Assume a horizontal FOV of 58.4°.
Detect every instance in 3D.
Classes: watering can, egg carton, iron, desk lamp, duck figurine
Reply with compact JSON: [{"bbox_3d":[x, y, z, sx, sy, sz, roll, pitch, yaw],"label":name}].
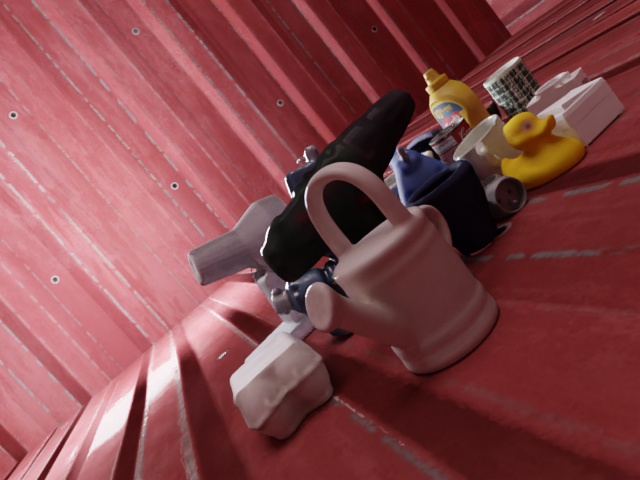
[{"bbox_3d":[0.057,0.018,0.501,0.100,0.194,0.173,-35,9,30],"label":"watering can"},{"bbox_3d":[-0.046,0.162,0.648,0.107,0.069,0.150,-41,7,-12],"label":"egg carton"},{"bbox_3d":[0.152,-0.092,0.906,0.118,0.141,0.258,-39,7,5],"label":"iron"},{"bbox_3d":[-0.091,0.062,0.902,0.203,0.213,0.117,-43,8,-22],"label":"desk lamp"},{"bbox_3d":[0.263,-0.117,0.716,0.078,0.086,0.104,-45,9,-36],"label":"duck figurine"}]

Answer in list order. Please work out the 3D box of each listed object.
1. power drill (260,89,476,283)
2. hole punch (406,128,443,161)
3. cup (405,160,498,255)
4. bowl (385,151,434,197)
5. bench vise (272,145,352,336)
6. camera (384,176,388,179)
[{"bbox_3d":[0.063,-0.013,0.604,0.230,0.208,0.075,-40,8,-6],"label":"power drill"},{"bbox_3d":[0.262,-0.212,1.281,0.101,0.091,0.108,-45,9,-33],"label":"hole punch"},{"bbox_3d":[0.168,-0.038,0.678,0.091,0.095,0.118,-32,11,46],"label":"cup"},{"bbox_3d":[0.167,-0.094,1.107,0.167,0.075,0.167,-39,7,6],"label":"bowl"},{"bbox_3d":[0.011,0.001,0.736,0.208,0.220,0.121,-43,8,-21],"label":"bench vise"},{"bbox_3d":[0.106,-0.079,1.225,0.136,0.101,0.143,-38,8,14],"label":"camera"}]
